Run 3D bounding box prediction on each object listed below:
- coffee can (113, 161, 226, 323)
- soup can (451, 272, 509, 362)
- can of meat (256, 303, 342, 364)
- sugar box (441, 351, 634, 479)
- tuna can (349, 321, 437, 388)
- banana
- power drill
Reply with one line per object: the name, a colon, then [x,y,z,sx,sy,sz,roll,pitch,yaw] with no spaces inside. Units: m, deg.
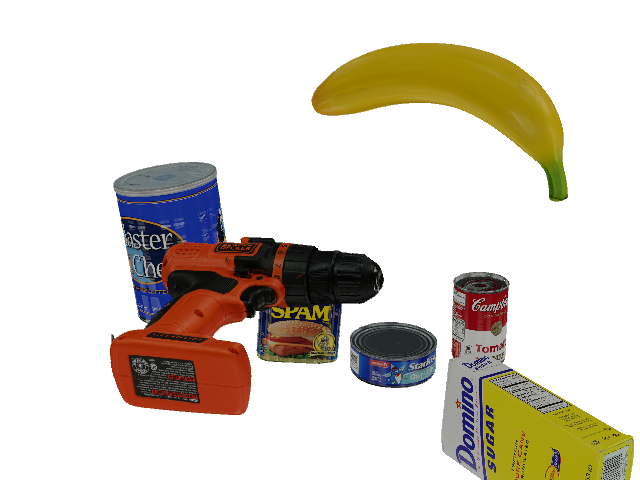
coffee can: [-0.145,0.002,1.073,0.103,0.140,0.103,-7,18,2]
soup can: [0.197,0.098,1.324,0.068,0.102,0.068,-1,18,0]
can of meat: [-0.025,0.098,1.265,0.102,0.084,0.057,4,14,-4]
sugar box: [0.170,0.167,0.869,0.048,0.093,0.176,-10,22,-34]
tuna can: [0.071,0.112,1.052,0.086,0.034,0.086,0,19,0]
banana: [0.073,-0.087,0.652,0.198,0.069,0.037,26,7,39]
power drill: [-0.059,0.057,0.803,0.185,0.057,0.187,1,24,18]
